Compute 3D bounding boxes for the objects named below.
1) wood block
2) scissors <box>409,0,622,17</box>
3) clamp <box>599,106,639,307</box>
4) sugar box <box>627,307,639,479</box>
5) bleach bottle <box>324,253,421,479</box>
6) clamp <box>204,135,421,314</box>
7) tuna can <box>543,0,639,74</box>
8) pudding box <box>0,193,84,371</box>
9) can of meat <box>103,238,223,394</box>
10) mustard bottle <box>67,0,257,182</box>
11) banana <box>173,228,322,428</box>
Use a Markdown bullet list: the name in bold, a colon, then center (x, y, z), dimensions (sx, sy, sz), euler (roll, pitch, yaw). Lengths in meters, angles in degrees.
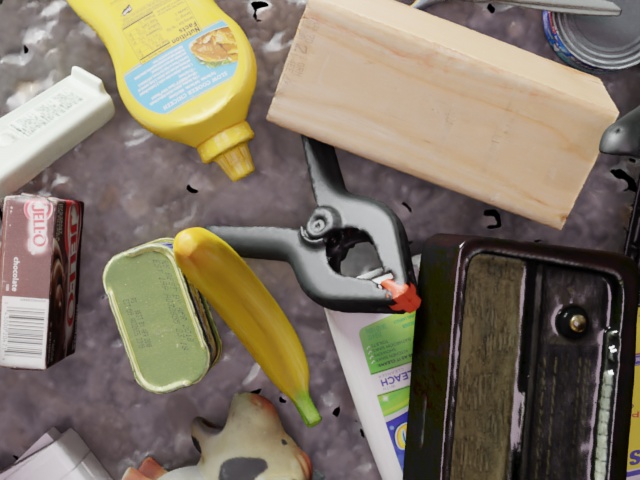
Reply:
- **wood block**: center (0.079, -0.094, 0.715), dimensions (0.206, 0.090, 0.090), euler (20, 112, -2)
- **scissors**: center (0.104, -0.194, 0.745), dimensions (0.202, 0.016, 0.096), euler (-3, 84, 9)
- **clamp**: center (0.229, -0.080, 0.707), dimensions (0.036, 0.164, 0.210), euler (13, 64, 28)
- **sugar box**: center (0.194, 0.129, 0.754), dimensions (0.093, 0.048, 0.176), euler (1, 89, -2)
- **bleach bottle**: center (0.087, 0.139, 0.744), dimensions (0.102, 0.068, 0.251), euler (-21, 93, -1)
- **clamp**: center (-0.005, 0.001, 0.717), dimensions (0.120, 0.039, 0.172), euler (-46, 52, 9)
- **tuna can**: center (0.203, -0.161, 0.757), dimensions (0.086, 0.034, 0.086), euler (0, 91, -2)
- **pudding box**: center (-0.188, 0.026, 0.721), dimensions (0.039, 0.090, 0.113), euler (6, 91, 0)
- **can of meat**: center (-0.107, 0.051, 0.726), dimensions (0.057, 0.084, 0.102), euler (-19, 91, -3)
- **mustard bottle**: center (-0.098, -0.128, 0.737), dimensions (0.096, 0.058, 0.191), euler (-29, 91, 0)
- **banana**: center (-0.048, 0.046, 0.710), dimensions (0.037, 0.070, 0.197), euler (-38, 130, -6)
